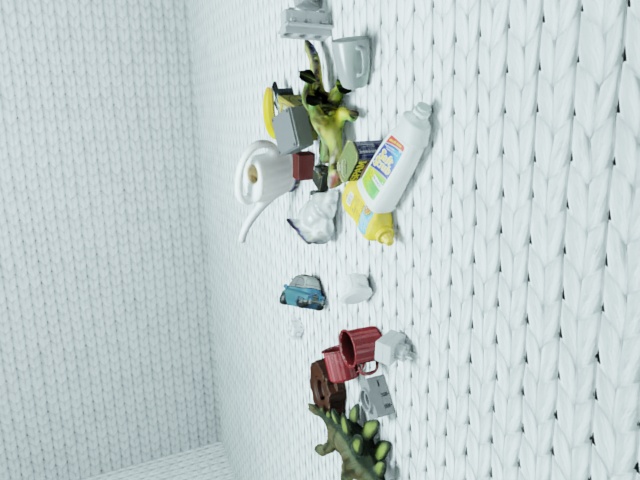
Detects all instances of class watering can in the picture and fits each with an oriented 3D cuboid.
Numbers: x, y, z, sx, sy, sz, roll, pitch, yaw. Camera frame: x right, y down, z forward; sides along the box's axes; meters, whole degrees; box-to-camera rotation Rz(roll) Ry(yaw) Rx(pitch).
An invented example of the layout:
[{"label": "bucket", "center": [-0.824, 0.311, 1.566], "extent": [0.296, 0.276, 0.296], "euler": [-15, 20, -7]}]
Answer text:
[{"label": "watering can", "center": [-0.169, -0.160, 1.604], "extent": [0.105, 0.226, 0.340], "euler": [38, 134, 36]}]

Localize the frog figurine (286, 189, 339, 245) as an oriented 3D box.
[{"label": "frog figurine", "center": [0.004, -0.070, 1.393], "extent": [0.158, 0.121, 0.140], "euler": [-49, 31, 13]}]

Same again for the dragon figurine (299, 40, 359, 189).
[{"label": "dragon figurine", "center": [0.004, -0.301, 1.309], "extent": [0.237, 0.122, 0.420], "euler": [98, 164, -51]}]
